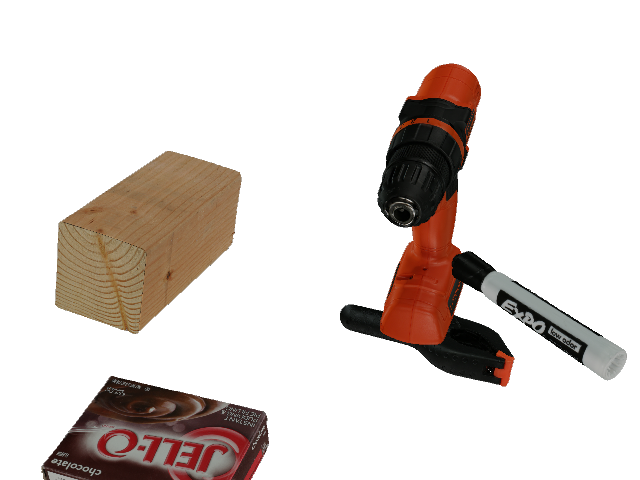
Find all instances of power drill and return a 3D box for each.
[{"bbox_3d":[0.079,-0.015,0.794,0.057,0.188,0.184,12,39,14],"label":"power drill"}]

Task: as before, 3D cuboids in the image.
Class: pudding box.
[{"bbox_3d":[-0.099,0.134,0.658,0.114,0.039,0.090,9,32,16],"label":"pudding box"}]

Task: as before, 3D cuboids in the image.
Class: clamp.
[{"bbox_3d":[0.117,0.085,1.025,0.172,0.039,0.120,25,36,29],"label":"clamp"}]

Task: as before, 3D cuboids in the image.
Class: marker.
[{"bbox_3d":[0.119,0.039,0.601,0.020,0.020,0.121,0,27,-43],"label":"marker"}]

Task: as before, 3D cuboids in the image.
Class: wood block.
[{"bbox_3d":[-0.162,-0.005,1.040,0.090,0.091,0.205,17,28,14],"label":"wood block"}]
